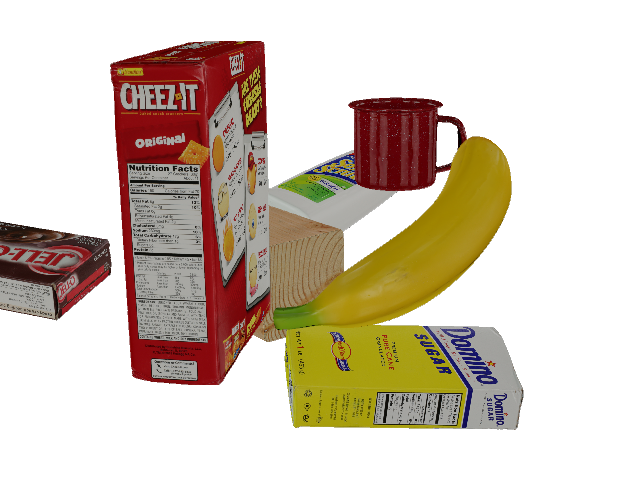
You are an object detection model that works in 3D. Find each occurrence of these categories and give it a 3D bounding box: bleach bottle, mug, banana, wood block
[{"bbox_3d":[0.038,-0.074,1.346,0.103,0.068,0.250,25,43,34],"label":"bleach bottle"},{"bbox_3d":[0.086,-0.096,1.058,0.117,0.081,0.093,1,14,7],"label":"mug"},{"bbox_3d":[0.059,-0.008,0.569,0.070,0.037,0.197,19,41,34],"label":"banana"},{"bbox_3d":[-0.076,0.018,1.019,0.090,0.090,0.206,-12,20,-36],"label":"wood block"}]

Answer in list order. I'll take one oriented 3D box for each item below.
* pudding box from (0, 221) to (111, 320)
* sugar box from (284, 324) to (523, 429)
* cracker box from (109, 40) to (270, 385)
[{"bbox_3d":[-0.245,0.024,0.890,0.114,0.039,0.090,7,24,17],"label":"pudding box"},{"bbox_3d":[0.062,0.105,0.841,0.176,0.048,0.093,-1,28,-5],"label":"sugar box"},{"bbox_3d":[-0.086,-0.027,0.752,0.072,0.214,0.164,1,15,10],"label":"cracker box"}]
